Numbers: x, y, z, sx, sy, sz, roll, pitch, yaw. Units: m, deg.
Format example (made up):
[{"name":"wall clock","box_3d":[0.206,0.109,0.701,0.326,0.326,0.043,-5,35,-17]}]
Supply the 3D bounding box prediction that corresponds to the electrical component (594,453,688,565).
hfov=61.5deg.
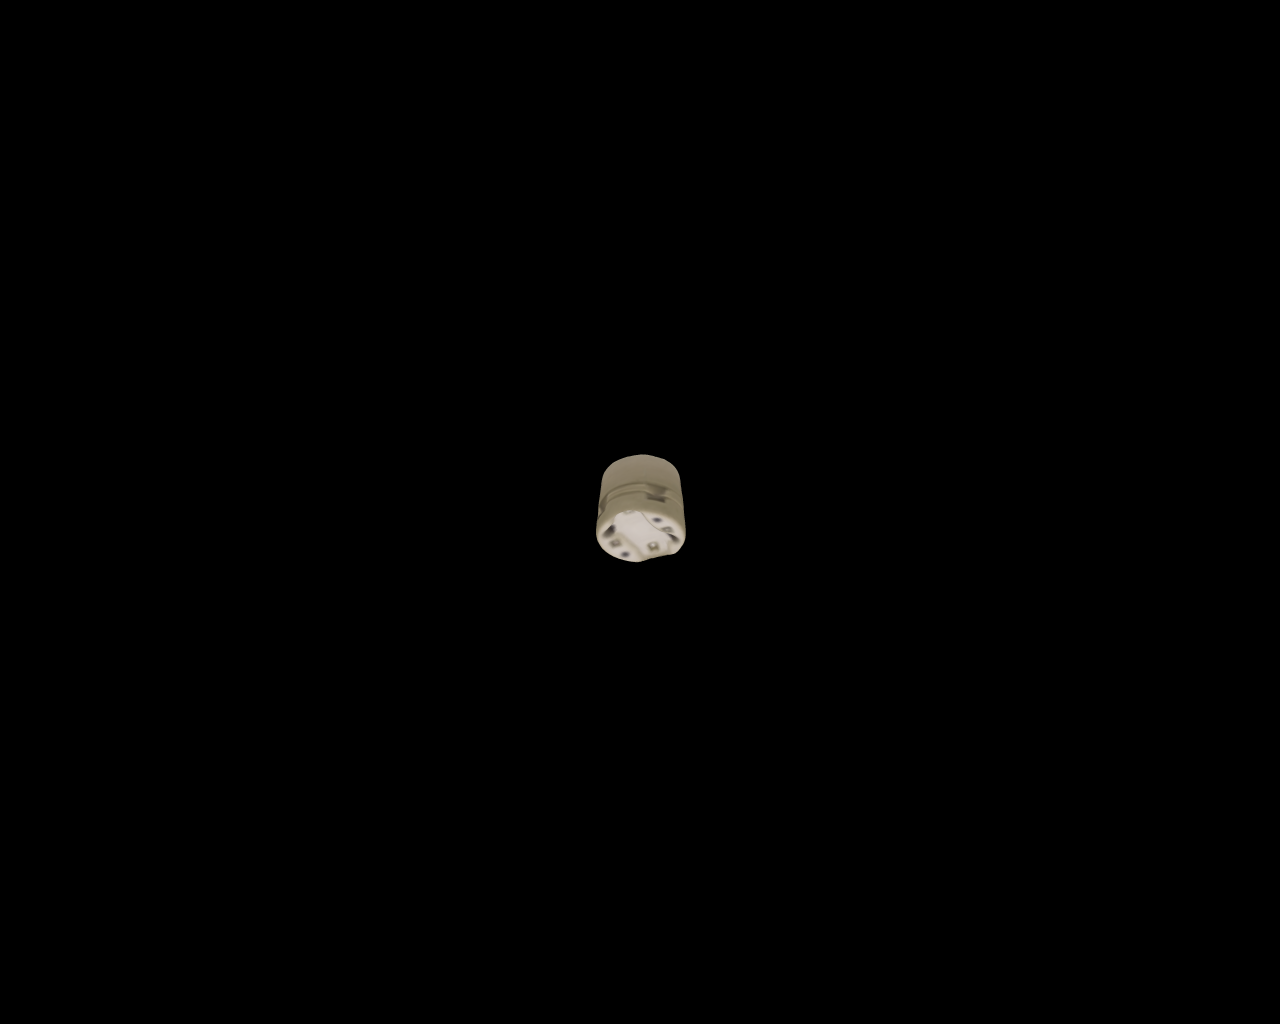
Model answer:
[{"name":"electrical component","box_3d":[0.001,-0.003,0.650,0.055,0.047,0.055,0,-38,0]}]
